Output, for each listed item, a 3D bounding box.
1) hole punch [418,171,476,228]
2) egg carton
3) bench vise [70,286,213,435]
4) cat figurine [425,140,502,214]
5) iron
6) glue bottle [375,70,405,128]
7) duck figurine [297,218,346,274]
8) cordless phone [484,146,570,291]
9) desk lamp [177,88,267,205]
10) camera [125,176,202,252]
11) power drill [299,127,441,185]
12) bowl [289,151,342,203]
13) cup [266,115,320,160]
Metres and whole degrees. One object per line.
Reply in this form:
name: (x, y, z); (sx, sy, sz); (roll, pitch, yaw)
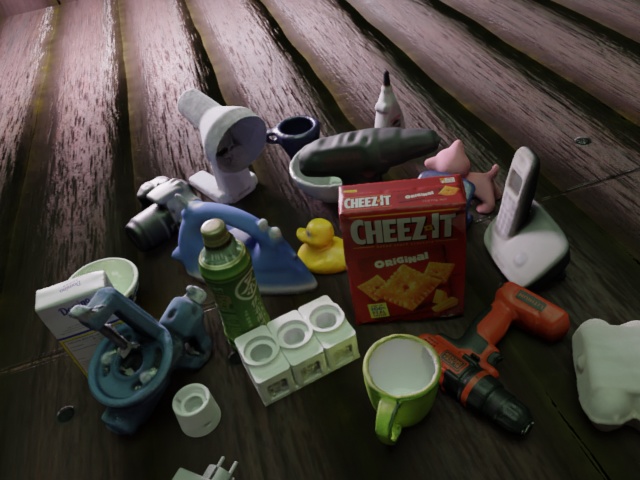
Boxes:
hole punch: (0.200, -0.052, 0.963); (0.108, 0.091, 0.101); (18, 48, 30)
egg carton: (0.366, 0.162, 0.696); (0.107, 0.069, 0.150); (1, 42, 13)
bench vise: (-0.241, 0.121, 0.759); (0.121, 0.220, 0.207); (2, 42, 15)
cat figurine: (0.252, -0.117, 1.005); (0.127, 0.118, 0.067); (12, 46, 25)
iron: (-0.126, 0.000, 0.934); (0.257, 0.142, 0.119); (12, 46, 25)
glue bottle: (0.137, -0.257, 1.149); (0.037, 0.173, 0.078); (21, 50, 32)
duck figurine: (0.009, 0.003, 0.944); (0.104, 0.086, 0.077); (4, 43, 17)
cordless phone: (0.308, -0.031, 0.842); (0.094, 0.185, 0.147); (-16, 41, -6)
desk lamp: (-0.190, -0.175, 1.094); (0.118, 0.214, 0.202); (-37, 47, -27)
camera: (-0.300, -0.051, 1.062); (0.142, 0.101, 0.137); (26, 53, 35)
power drill: (0.084, -0.093, 0.944); (0.229, 0.209, 0.076); (4, 43, 17)
bowl: (0.029, -0.122, 1.092); (0.167, 0.075, 0.167); (-6, 41, 5)
cup: (-0.053, -0.194, 1.177); (0.117, 0.095, 0.091); (-8, 41, 4)
